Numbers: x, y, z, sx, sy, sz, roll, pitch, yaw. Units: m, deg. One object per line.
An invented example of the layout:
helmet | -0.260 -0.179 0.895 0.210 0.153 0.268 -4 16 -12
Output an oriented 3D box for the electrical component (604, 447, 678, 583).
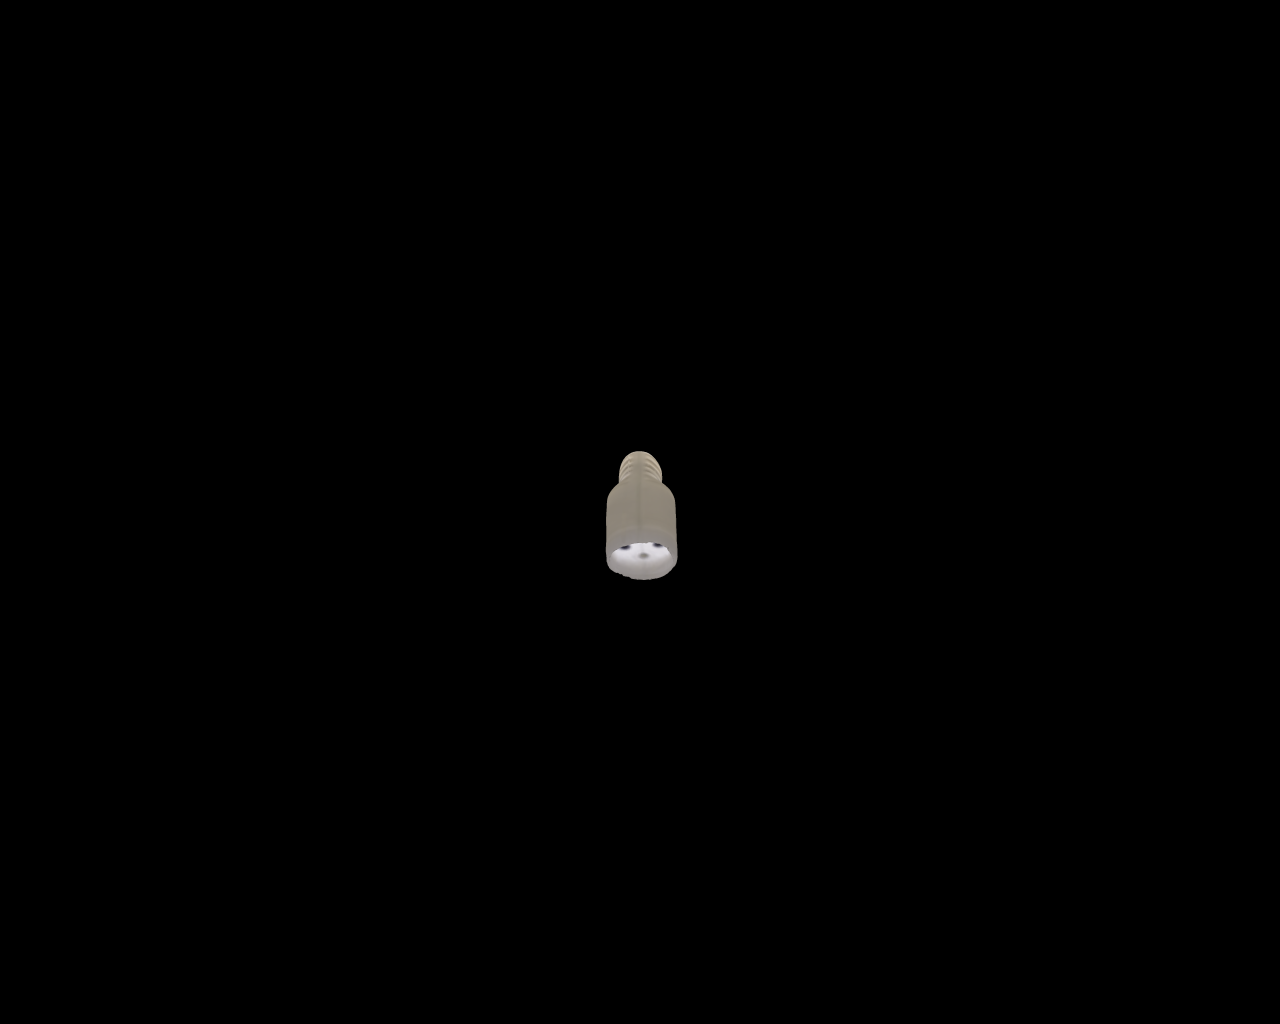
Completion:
electrical component | 0.001 -0.003 0.650 0.043 0.081 0.043 0 -36 0
